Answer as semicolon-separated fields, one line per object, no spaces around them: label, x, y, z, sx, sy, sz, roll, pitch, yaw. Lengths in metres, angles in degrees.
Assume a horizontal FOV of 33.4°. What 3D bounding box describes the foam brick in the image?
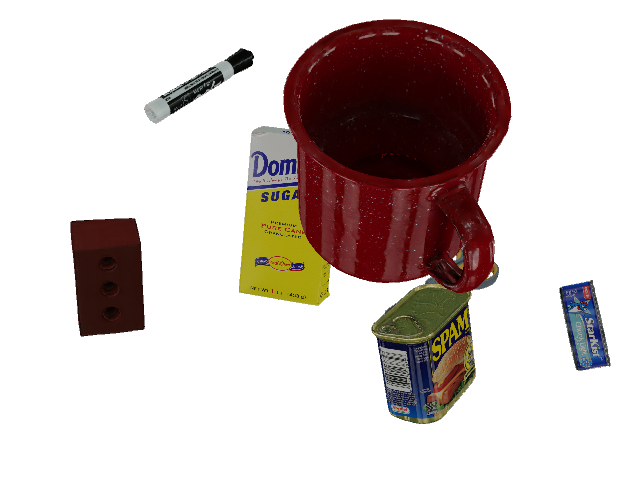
foam brick;-0.169;0.028;0.846;0.053;0.078;0.051;-5;26;-12

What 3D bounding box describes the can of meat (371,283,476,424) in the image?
can of meat;0.093;0.097;0.919;0.058;0.084;0.101;6;26;33

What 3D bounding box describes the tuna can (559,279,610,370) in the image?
tuna can;0.259;0.084;1.046;0.034;0.086;0.086;-12;-3;13

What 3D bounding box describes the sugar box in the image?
sugar box;-0.031;-0.026;1.119;0.093;0.176;0.048;8;16;14

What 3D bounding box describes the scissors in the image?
scissors;0.126;0.041;1.258;0.201;0.016;0.096;-11;40;-36

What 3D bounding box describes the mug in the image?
mug;0.037;-0.026;0.461;0.093;0.117;0.081;-27;-31;-18

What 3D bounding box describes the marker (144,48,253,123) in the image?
marker;-0.108;-0.143;0.973;0.121;0.020;0.020;-37;20;-29
